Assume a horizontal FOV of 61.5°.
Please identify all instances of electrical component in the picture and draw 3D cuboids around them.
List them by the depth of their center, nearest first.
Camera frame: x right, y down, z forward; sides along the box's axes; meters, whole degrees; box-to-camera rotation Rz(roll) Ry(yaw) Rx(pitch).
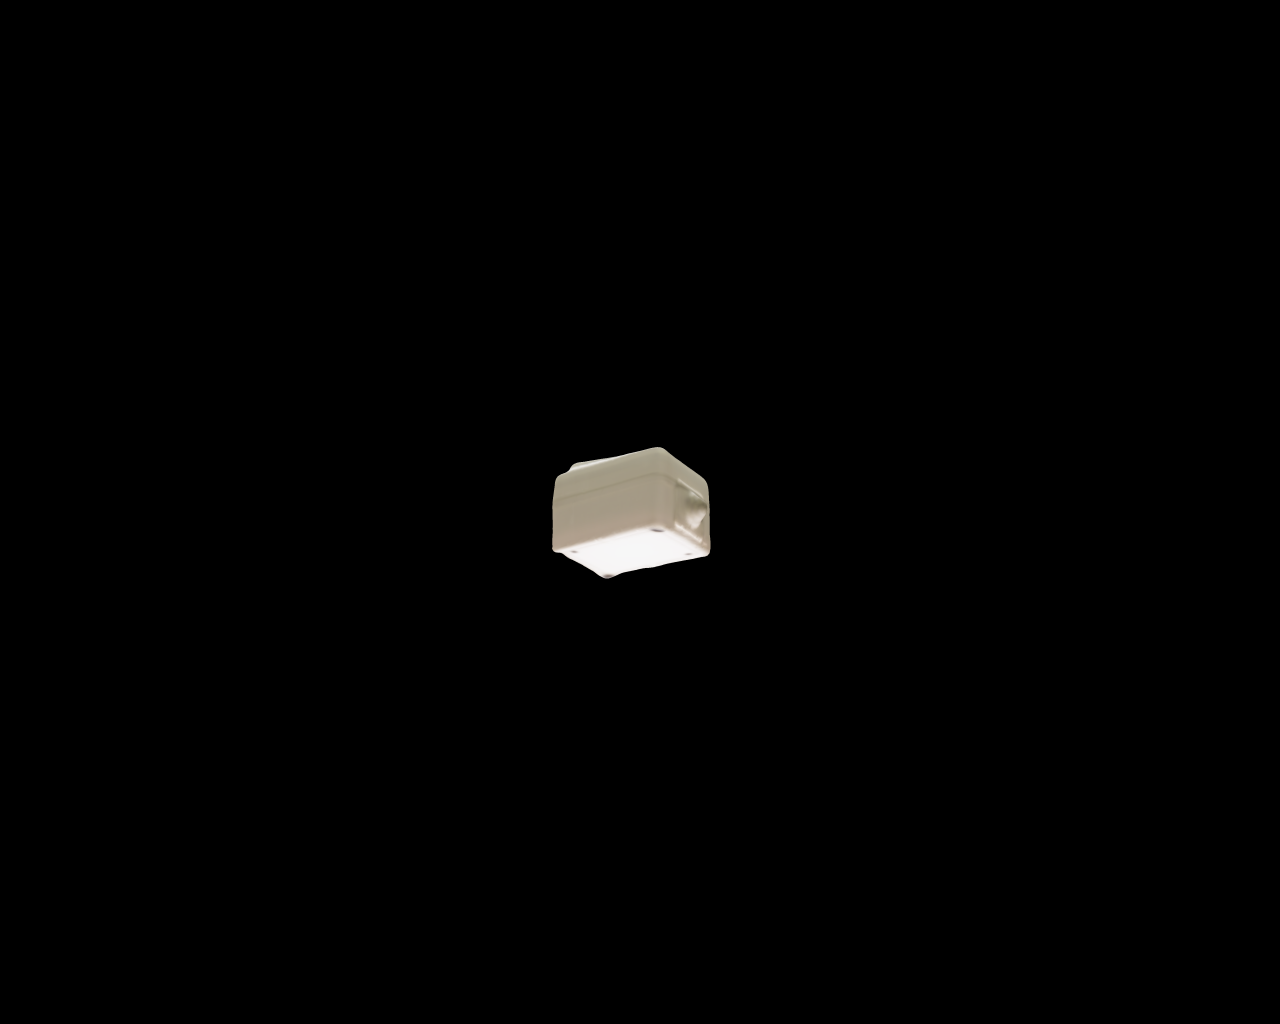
[{"bbox_3d":[0.001,-0.003,0.650,0.096,0.061,0.061,-14,-27,29],"label":"electrical component"}]
